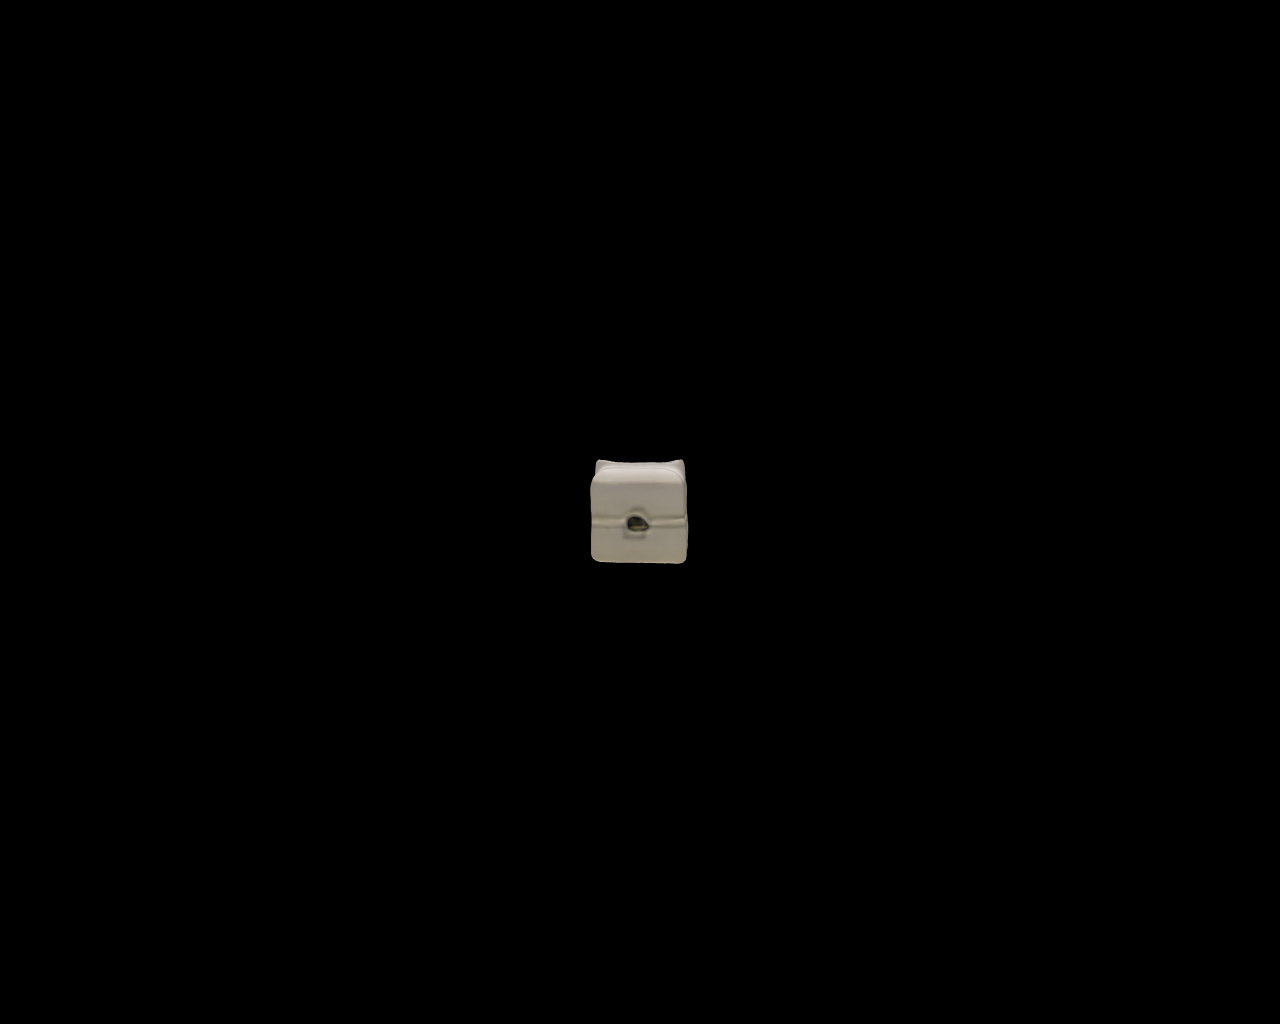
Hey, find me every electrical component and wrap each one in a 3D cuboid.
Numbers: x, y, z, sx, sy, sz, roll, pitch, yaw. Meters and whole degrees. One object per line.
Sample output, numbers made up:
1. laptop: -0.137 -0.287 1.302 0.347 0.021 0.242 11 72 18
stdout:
1. electrical component: 0.001 -0.003 0.650 0.054 0.059 0.095 0 2 4
